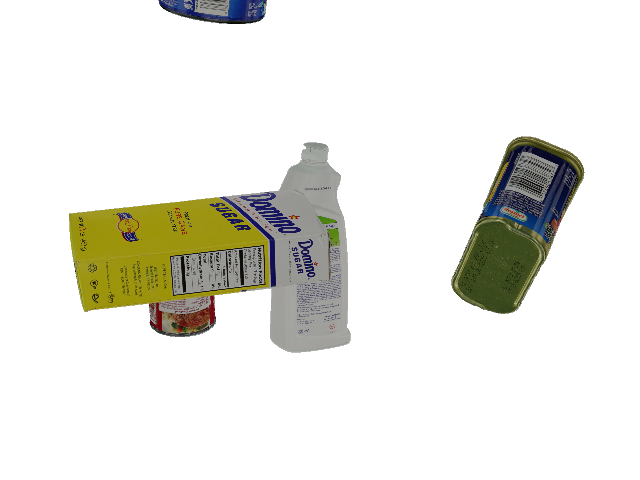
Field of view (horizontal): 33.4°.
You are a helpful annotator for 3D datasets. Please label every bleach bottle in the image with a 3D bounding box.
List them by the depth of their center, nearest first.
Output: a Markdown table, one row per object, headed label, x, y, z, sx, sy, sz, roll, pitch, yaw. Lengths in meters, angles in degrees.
| label | x | y | z | sx | sy | sz | roll | pitch | yaw |
| --- | --- | --- | --- | --- | --- | --- | --- | --- | --- |
| bleach bottle | -0.007 | 0.006 | 1.295 | 0.102 | 0.251 | 0.068 | -6 | 20 | -31 |

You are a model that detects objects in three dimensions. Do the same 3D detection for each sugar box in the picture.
| label | x | y | z | sx | sy | sz | roll | pitch | yaw |
| --- | --- | --- | --- | --- | --- | --- | --- | --- | --- |
| sugar box | -0.088 | 0.004 | 0.768 | 0.176 | 0.048 | 0.093 | -9 | 26 | -12 |

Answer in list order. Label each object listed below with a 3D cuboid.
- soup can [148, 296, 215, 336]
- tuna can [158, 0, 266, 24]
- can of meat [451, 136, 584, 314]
| label | x | y | z | sx | sy | sz | roll | pitch | yaw |
| --- | --- | --- | --- | --- | --- | --- | --- | --- | --- |
| soup can | -0.141 | 0.037 | 1.078 | 0.068 | 0.102 | 0.068 | 0 | 23 | 0 |
| tuna can | -0.083 | -0.195 | 0.831 | 0.086 | 0.034 | 0.086 | 8 | 23 | -3 |
| can of meat | 0.138 | -0.008 | 0.754 | 0.057 | 0.083 | 0.102 | 25 | -36 | 9 |
